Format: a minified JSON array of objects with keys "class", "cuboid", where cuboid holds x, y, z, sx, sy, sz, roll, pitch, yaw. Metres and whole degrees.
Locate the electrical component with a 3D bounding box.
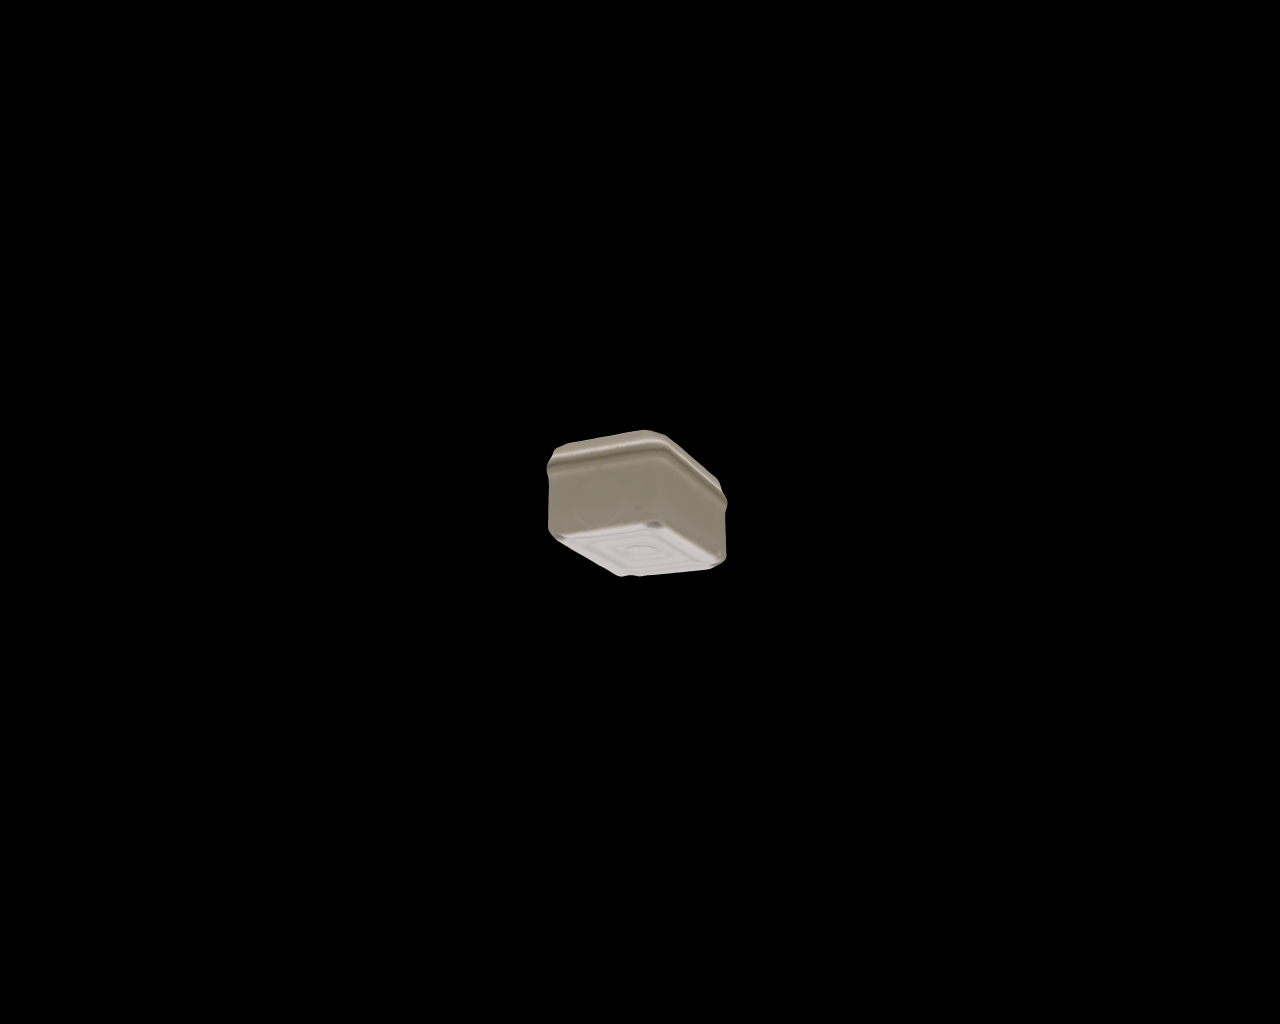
[{"class":"electrical component","cuboid":[0.001,-0.003,0.650,0.078,0.057,0.113,-8,-20,22]}]
